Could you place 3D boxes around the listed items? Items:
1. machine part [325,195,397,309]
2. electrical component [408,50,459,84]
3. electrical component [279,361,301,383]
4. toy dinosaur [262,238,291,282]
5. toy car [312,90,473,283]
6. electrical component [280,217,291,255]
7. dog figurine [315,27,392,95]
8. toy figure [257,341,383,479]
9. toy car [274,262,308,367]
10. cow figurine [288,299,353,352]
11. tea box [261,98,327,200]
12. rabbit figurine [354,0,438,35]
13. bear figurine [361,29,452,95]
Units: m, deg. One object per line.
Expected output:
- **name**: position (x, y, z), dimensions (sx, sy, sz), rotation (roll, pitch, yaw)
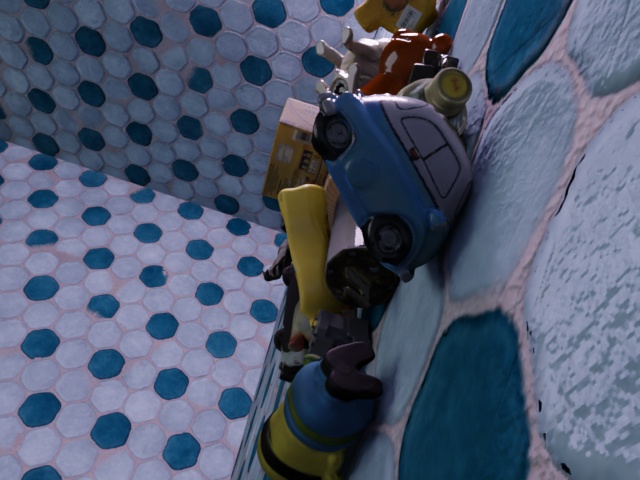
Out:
- **machine part**: position (0.050, 0.000, 0.620), dimensions (0.243, 0.079, 0.079), rotation (-81, 10, -60)
- **electrical component**: position (0.123, -0.160, 0.608), dimensions (0.102, 0.045, 0.078), rotation (-70, -25, -10)
- **electrical component**: position (-0.037, 0.217, 0.895), dimensions (0.021, 0.063, 0.094), rotation (113, 172, -47)
- **toy dinosaur**: position (-0.050, 0.030, 1.305), dimensions (0.198, 0.105, 0.471), rotation (-66, -7, 28)
- **toy car**: position (0.065, -0.057, 0.429), dimensions (0.103, 0.161, 0.109), rotation (-26, 8, 11)
- **electrical component**: position (-0.002, -0.003, 0.868), dimensions (0.058, 0.134, 0.115), rotation (-42, 16, 23)
- **dog figurine**: position (0.100, -0.310, 1.027), dimensions (0.121, 0.190, 0.172), rotation (14, 105, 50)
- **toy figure**: position (-0.003, 0.165, 0.503), dimensions (0.082, 0.089, 0.180), rotation (-66, -4, -49)
- **toy car**: position (-0.029, 0.111, 0.898), dimensions (0.073, 0.056, 0.202), rotation (-23, 51, 44)
- **cow figurine**: position (0.015, 0.067, 0.778), dimensions (0.127, 0.085, 0.194), rotation (-86, 13, -50)
- **tea box**: position (-0.031, -0.135, 0.877), dimensions (0.169, 0.098, 0.068), rotation (115, 171, -52)
- **rabbit figurine**: position (0.144, -0.393, 0.889), dimensions (0.162, 0.122, 0.173), rotation (-68, -14, 16)
- **bear figurine**: position (0.095, -0.182, 0.722), dimensions (0.196, 0.120, 0.131), rotation (-47, -47, -14)
